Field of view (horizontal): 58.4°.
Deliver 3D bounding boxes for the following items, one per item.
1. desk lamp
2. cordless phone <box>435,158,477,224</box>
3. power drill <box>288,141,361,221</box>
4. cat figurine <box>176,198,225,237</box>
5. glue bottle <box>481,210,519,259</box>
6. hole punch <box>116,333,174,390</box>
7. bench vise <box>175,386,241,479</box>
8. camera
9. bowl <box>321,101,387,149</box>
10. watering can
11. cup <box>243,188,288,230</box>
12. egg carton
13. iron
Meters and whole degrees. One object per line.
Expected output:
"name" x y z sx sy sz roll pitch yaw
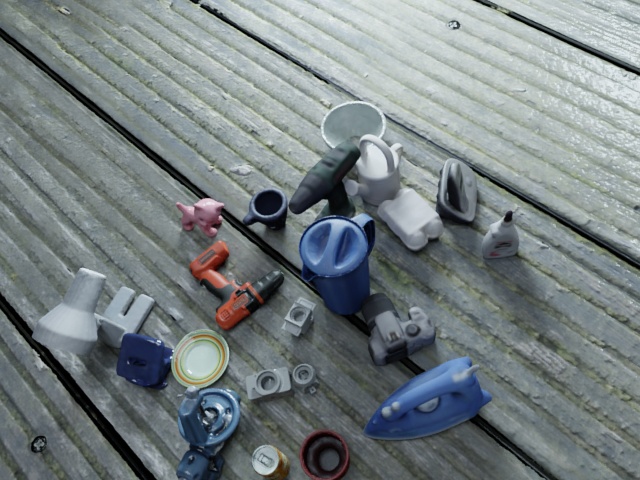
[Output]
"desk lamp" -0.490 0.163 1.240 0.117 0.214 0.203 18 66 19
"cordless phone" 0.310 -0.135 1.284 0.094 0.185 0.147 3 62 11
"power drill" 0.019 -0.104 1.303 0.075 0.209 0.230 26 69 22
"cat figurine" -0.289 -0.066 1.386 0.127 0.118 0.067 13 65 16
"glue bottle" 0.388 -0.015 1.213 0.078 0.173 0.037 -11 60 4
"hole punch" -0.380 0.263 1.238 0.108 0.091 0.101 10 64 15
"bench vise" -0.218 0.368 1.080 0.121 0.220 0.207 -4 61 8
"camera" 0.152 0.171 1.193 0.143 0.101 0.136 -23 60 -3
"bowl" 0.088 -0.268 1.457 0.167 0.075 0.167 -4 61 7
"watering can" 0.130 -0.164 1.325 0.100 0.194 0.173 16 66 18
"cup" -0.124 -0.056 1.366 0.118 0.095 0.091 -36 62 -10
"egg carton" 0.209 -0.048 1.320 0.107 0.069 0.150 -35 62 -10
"iron" 0.194 0.306 1.089 0.258 0.142 0.118 -24 61 -4
